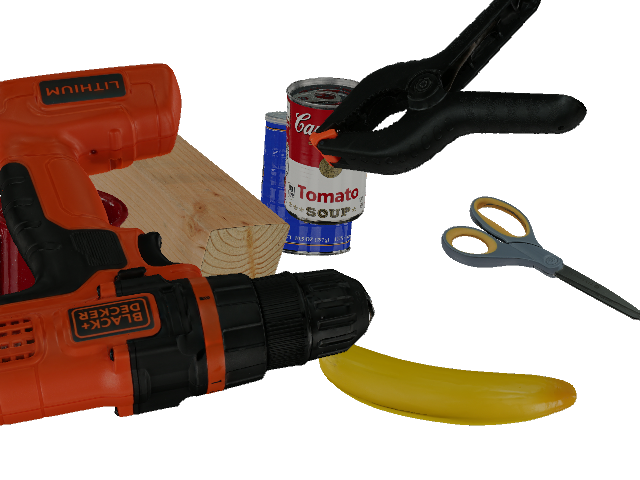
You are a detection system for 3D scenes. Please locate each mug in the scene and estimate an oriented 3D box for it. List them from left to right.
[{"bbox_3d":[-0.196,0.015,0.752,0.117,0.081,0.093,-5,26,-28],"label":"mug"}]

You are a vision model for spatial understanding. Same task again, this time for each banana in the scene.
[{"bbox_3d":[0.073,0.096,0.739,0.198,0.037,0.069,12,35,30],"label":"banana"}]

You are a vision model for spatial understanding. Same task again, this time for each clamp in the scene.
[{"bbox_3d":[0.077,-0.081,0.654,0.172,0.120,0.039,-31,-48,14],"label":"clamp"}]

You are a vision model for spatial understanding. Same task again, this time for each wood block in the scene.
[{"bbox_3d":[-0.133,-0.025,0.973,0.090,0.091,0.206,-6,34,-44],"label":"wood block"}]

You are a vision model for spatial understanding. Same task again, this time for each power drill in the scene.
[{"bbox_3d":[-0.085,-0.006,0.510,0.184,0.188,0.057,-8,-42,-16],"label":"power drill"}]

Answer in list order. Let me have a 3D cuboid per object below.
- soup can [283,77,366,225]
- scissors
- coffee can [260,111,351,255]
[{"bbox_3d":[0.005,-0.072,0.855,0.068,0.102,0.068,2,27,-1],"label":"soup can"},{"bbox_3d":[0.186,0.025,0.955,0.096,0.016,0.202,-23,45,-18],"label":"scissors"},{"bbox_3d":[-0.013,-0.063,1.148,0.103,0.140,0.103,4,12,-1],"label":"coffee can"}]
